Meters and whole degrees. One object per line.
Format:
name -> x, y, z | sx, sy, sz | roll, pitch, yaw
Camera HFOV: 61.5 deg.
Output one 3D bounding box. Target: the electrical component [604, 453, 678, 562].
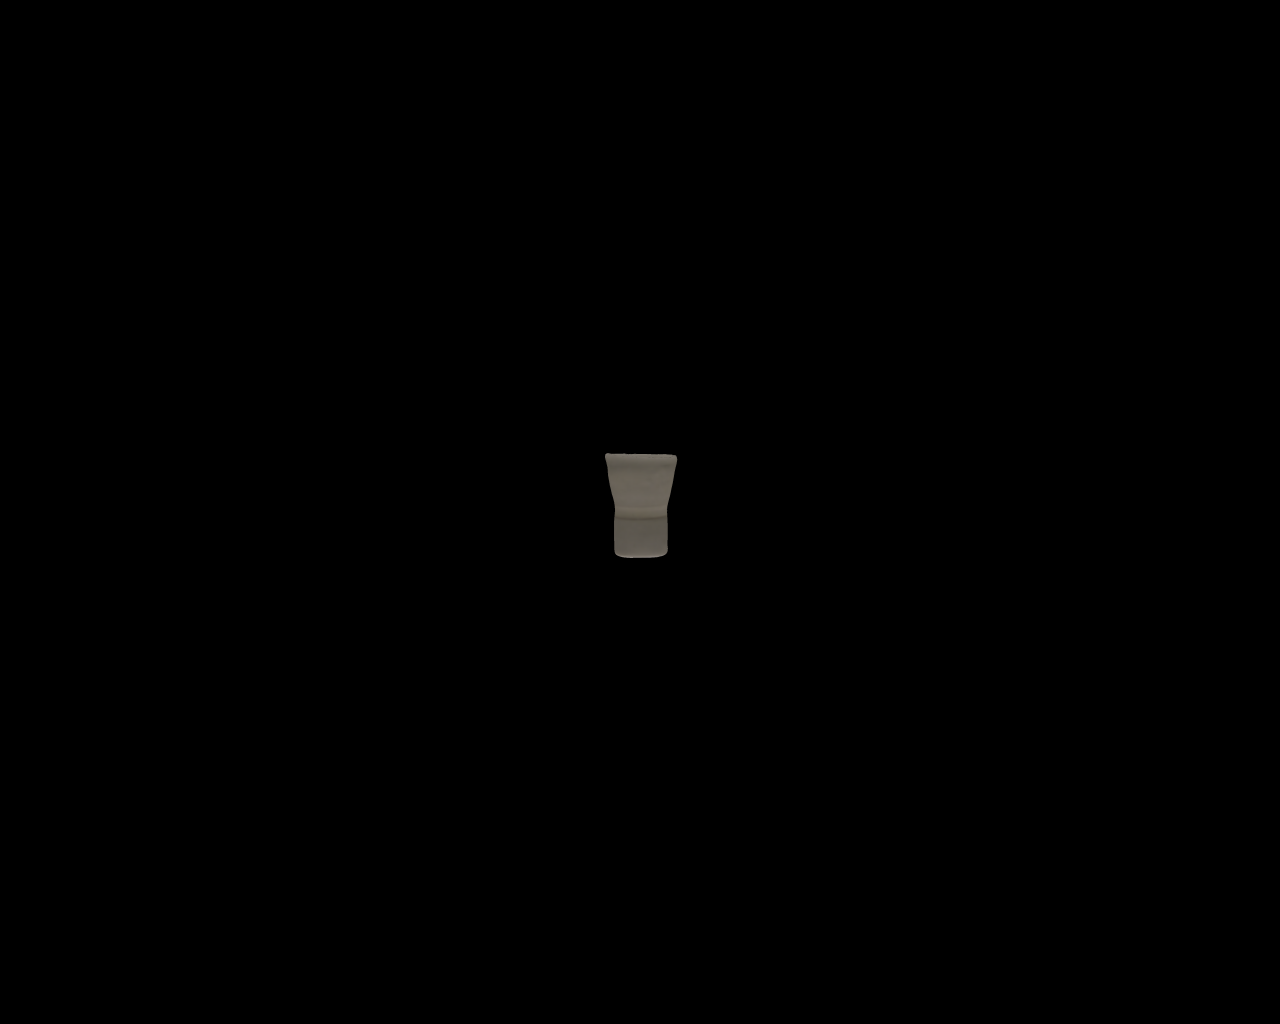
electrical component -> 0.001, -0.003, 0.650 | 0.044, 0.065, 0.044 | 0, 5, 0
